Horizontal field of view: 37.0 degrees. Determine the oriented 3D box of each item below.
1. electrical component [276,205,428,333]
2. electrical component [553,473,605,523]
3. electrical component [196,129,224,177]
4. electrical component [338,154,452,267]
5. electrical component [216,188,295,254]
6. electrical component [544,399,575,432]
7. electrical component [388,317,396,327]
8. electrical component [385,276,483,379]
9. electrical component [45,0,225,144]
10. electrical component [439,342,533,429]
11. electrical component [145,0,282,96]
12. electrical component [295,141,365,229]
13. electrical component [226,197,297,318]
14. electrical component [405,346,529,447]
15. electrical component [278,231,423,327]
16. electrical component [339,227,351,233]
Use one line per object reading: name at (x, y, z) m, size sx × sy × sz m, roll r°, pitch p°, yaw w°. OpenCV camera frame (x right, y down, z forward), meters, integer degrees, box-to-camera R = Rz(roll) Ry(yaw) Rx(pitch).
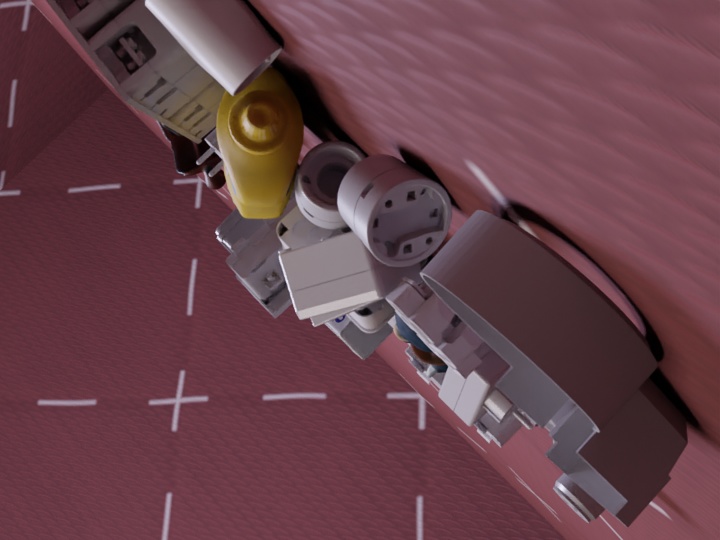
electrical component at (-0.004, -0.013, 0.878) m, size 0.113 × 0.078 × 0.057 m, roll 44°, pitch 172°, yaw 17°
electrical component at (0.195, 0.176, 0.895) m, size 0.045 × 0.055 × 0.045 m, roll 45°, pitch 175°, yaw 5°
electrical component at (-0.109, -0.113, 0.935) m, size 0.066 × 0.077 × 0.047 m, roll 43°, pitch 175°, yaw 29°
electrical component at (0.019, -0.037, 0.630) m, size 0.055 × 0.055 × 0.047 m, roll 49°, pitch 178°, yaw -38°
electrical component at (-0.082, -0.043, 1.112) m, size 0.056 × 0.108 × 0.108 m, roll 41°, pitch 174°, yaw 20°
electrical component at (0.124, 0.070, 0.659) m, size 0.055 × 0.047 × 0.055 m, roll 45°, pitch 175°, yaw 5°
electrical component at (0.025, 0.007, 0.937) m, size 0.095 × 0.054 × 0.059 m, roll 43°, pitch 175°, yaw 28°
electrical component at (0.065, 0.028, 0.747) m, size 0.078 × 0.057 × 0.058 m, roll 47°, pitch 175°, yaw -16°
electrical component at (-0.151, -0.165, 0.791) m, size 0.105 × 0.060 × 0.186 m, roll 52°, pitch -176°, yaw 5°
electrical component at (0.109, 0.093, 0.838) m, size 0.076 × 0.047 × 0.083 m, roll 44°, pitch 155°, yaw 19°
electrical component at (-0.092, -0.150, 0.680) m, size 0.077 × 0.043 × 0.079 m, roll 46°, pitch 176°, yaw -5°
electrical component at (-0.018, -0.060, 0.746) m, size 0.055 × 0.055 × 0.047 m, roll 45°, pitch 172°, yaw 5°
electrical component at (-0.059, -0.024, 0.998) m, size 0.079 × 0.121 × 0.063 m, roll 41°, pitch 171°, yaw 47°
electrical component at (0.103, 0.098, 0.978) m, size 0.121 × 0.063 × 0.078 m, roll 43°, pitch 175°, yaw 25°
electrical component at (0.000, 0.000, 0.786) m, size 0.062 × 0.096 × 0.061 m, roll -19°, pitch -87°, yaw -55°
electrical component at (-0.020, -0.060, 0.820) m, size 0.066 × 0.048 × 0.055 m, roll 44°, pitch -177°, yaw 16°
